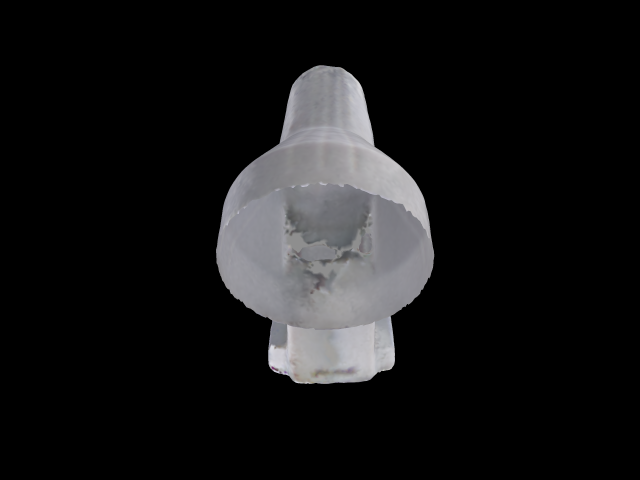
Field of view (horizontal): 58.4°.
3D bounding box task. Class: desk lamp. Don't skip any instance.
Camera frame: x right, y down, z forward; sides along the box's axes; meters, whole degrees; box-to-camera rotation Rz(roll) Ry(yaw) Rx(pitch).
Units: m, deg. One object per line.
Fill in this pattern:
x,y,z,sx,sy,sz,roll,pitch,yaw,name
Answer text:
0.004,0.001,0.400,0.118,0.214,0.203,0,32,0,desk lamp
